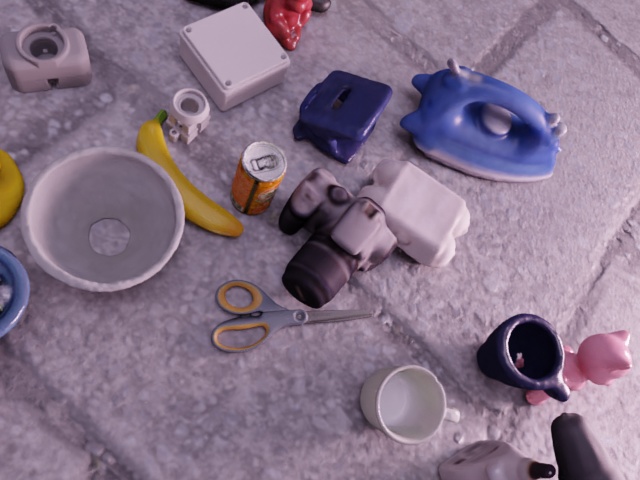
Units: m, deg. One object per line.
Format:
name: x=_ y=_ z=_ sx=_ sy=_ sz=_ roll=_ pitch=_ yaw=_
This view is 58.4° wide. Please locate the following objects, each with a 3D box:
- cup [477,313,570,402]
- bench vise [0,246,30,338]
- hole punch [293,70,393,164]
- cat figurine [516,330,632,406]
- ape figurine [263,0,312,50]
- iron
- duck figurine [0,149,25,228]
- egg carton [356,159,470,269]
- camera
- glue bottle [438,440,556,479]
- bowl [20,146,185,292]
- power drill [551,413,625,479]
cup: x=0.249 y=0.155 z=0.716 sx=0.092 sy=0.095 sz=0.118 roll=-37 pitch=85 yaw=-24
bench vise: x=-0.324 y=0.080 z=0.506 sx=0.122 sy=0.219 sz=0.207 roll=-8 pitch=74 yaw=-18
hole punch: x=0.029 y=-0.173 z=0.768 sx=0.101 sy=0.091 sz=0.109 roll=34 pitch=66 yaw=-3
cat figurine: x=0.335 y=0.160 z=0.727 sx=0.128 sy=0.117 sz=0.067 roll=-15 pitch=76 yaw=-20
ape figurine: x=-0.040 y=-0.326 z=0.801 sx=0.078 sy=0.092 sz=0.076 roll=-32 pitch=82 yaw=-23
iron: x=0.252 y=-0.167 z=0.803 sx=0.258 sy=0.141 sz=0.119 roll=20 pitch=67 yaw=-9
duck figurine: x=-0.368 y=-0.066 z=0.618 sx=0.078 sy=0.086 sz=0.104 roll=2 pitch=71 yaw=-15
egg carton: x=0.122 y=-0.035 z=0.759 sx=0.150 sy=0.069 sz=0.107 roll=33 pitch=66 yaw=-3
camera: x=0.006 y=0.002 z=0.695 sx=0.143 sy=0.100 sz=0.137 roll=40 pitch=66 yaw=0
glue bottle: x=0.198 y=0.250 z=0.625 sx=0.078 sy=0.173 sz=0.037 roll=-21 pitch=78 yaw=-21
bowl: x=-0.238 y=-0.017 z=0.644 sx=0.168 sy=0.074 sz=0.167 roll=5 pitch=70 yaw=-14
power drill: x=0.259 y=0.295 z=0.608 sx=0.076 sy=0.208 sz=0.229 roll=-24 pitch=79 yaw=-22
